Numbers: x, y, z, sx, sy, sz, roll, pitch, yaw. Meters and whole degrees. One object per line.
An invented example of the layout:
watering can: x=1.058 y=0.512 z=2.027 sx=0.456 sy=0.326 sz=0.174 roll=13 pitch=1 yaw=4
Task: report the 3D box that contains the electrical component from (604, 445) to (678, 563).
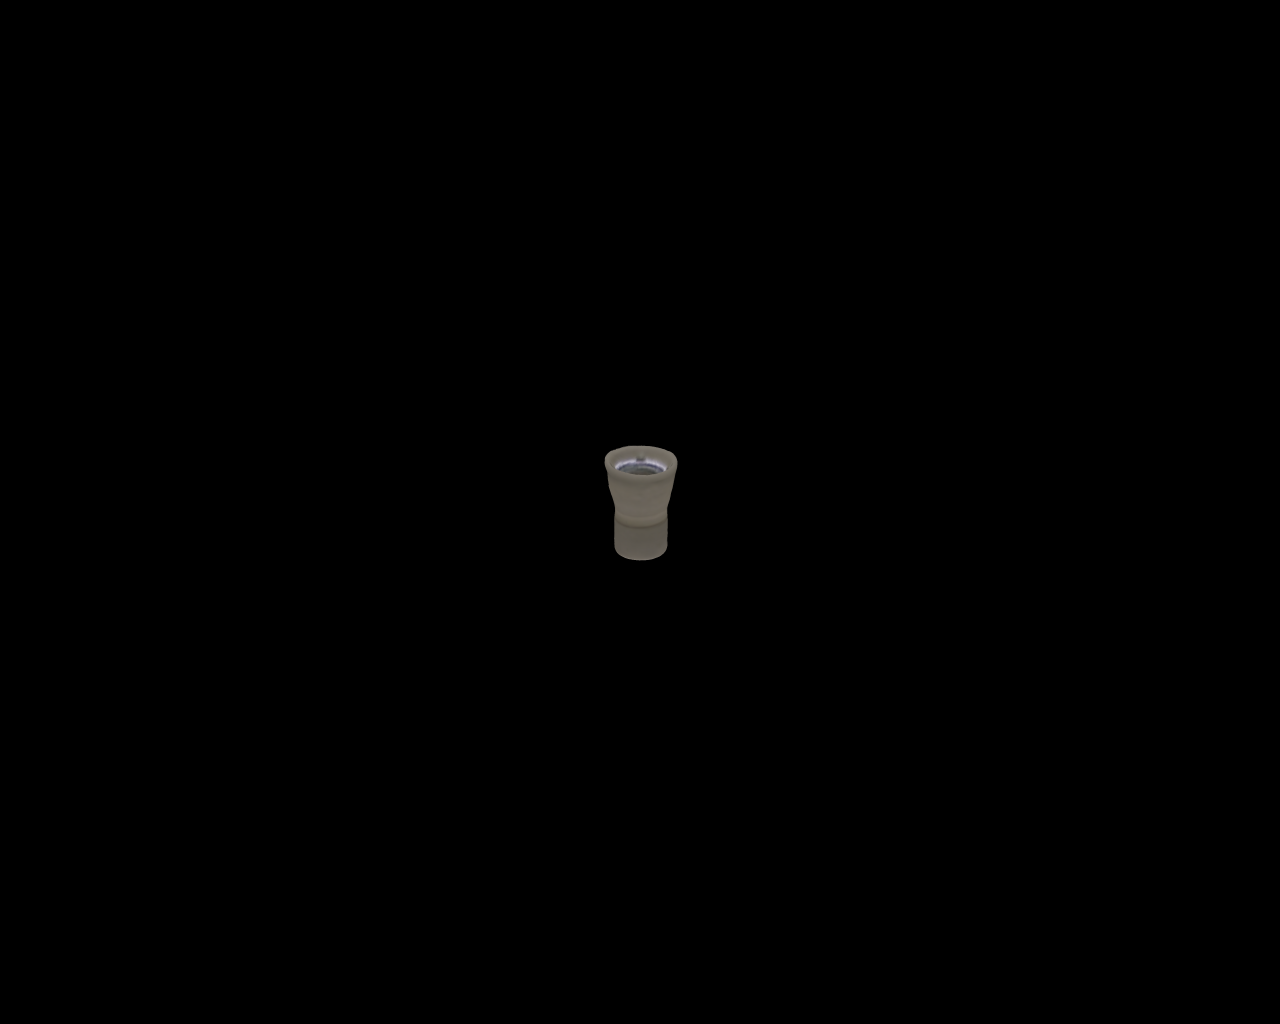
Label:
electrical component: x=0.001 y=-0.003 z=0.650 sx=0.044 sy=0.065 sz=0.044 roll=0 pitch=26 yaw=0
